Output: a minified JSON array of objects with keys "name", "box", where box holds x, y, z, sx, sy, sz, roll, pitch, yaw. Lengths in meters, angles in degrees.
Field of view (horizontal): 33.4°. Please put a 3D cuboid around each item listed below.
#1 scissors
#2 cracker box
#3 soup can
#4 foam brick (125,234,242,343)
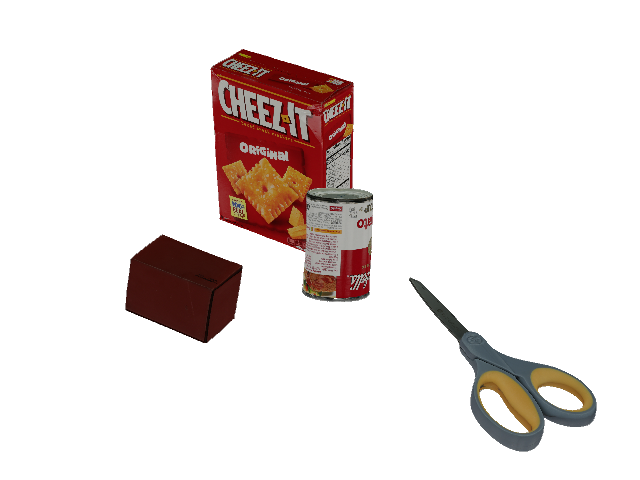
[{"name":"scissors","box":[0.133,0.082,0.785,0.096,0.016,0.202,0,31,-10]},{"name":"cracker box","box":[-0.046,-0.101,1.274,0.164,0.214,0.072,21,40,28]},{"name":"soup can","box":[0.017,0.003,1.056,0.068,0.102,0.068,2,12,-1]},{"name":"foam brick","box":[-0.111,0.039,0.865,0.078,0.051,0.052,21,29,17]}]
